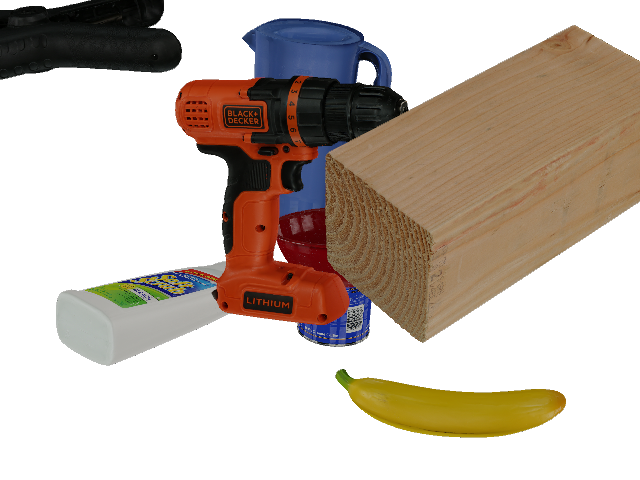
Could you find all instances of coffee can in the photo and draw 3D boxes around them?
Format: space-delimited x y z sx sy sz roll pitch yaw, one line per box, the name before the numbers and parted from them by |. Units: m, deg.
coffee can | 0.022 0.060 1.466 0.103 0.140 0.103 3 23 -1

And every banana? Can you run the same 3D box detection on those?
banana | 0.110 0.135 0.887 0.198 0.037 0.069 8 32 1

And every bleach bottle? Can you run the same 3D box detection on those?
bleach bottle | -0.170 0.068 1.218 0.103 0.068 0.250 21 26 36

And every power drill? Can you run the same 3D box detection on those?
power drill | -0.019 -0.033 0.816 0.185 0.188 0.057 6 18 25

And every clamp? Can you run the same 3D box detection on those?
clamp | -0.168 -0.126 0.652 0.171 0.039 0.120 -2 22 -3

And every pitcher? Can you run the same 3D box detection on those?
pitcher | -0.013 -0.146 1.324 0.144 0.243 0.149 -9 28 -29

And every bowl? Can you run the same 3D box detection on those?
bowl | 0.027 0.009 1.098 0.162 0.055 0.162 -2 15 0

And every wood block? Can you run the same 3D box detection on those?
wood block | 0.110 -0.039 0.647 0.205 0.090 0.091 -30 50 -27
